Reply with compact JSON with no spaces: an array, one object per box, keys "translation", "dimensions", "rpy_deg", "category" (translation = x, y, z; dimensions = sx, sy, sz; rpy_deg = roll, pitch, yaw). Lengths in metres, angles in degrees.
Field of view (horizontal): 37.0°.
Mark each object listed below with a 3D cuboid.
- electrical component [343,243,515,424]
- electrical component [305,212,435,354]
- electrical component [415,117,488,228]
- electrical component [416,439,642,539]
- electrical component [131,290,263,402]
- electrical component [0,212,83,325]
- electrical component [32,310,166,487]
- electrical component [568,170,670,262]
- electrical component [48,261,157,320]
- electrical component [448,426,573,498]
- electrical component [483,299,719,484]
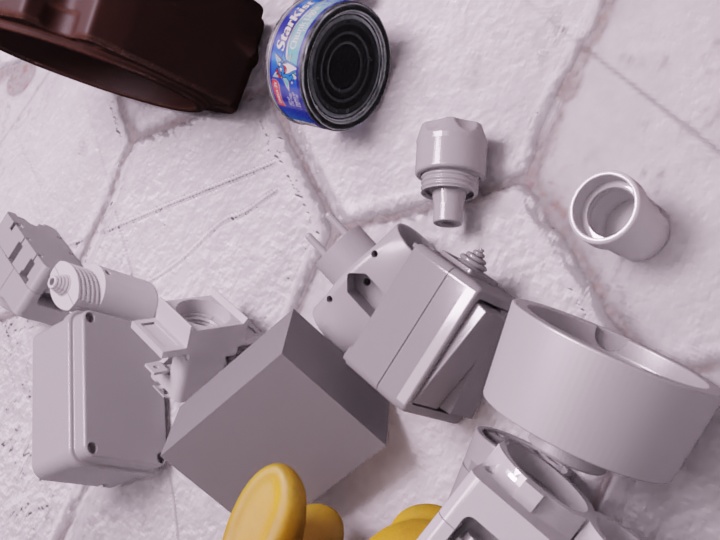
[{"translation":[0.050,0.033,0.605],"dimensions":[0.061,0.062,0.096],"rpy_deg":[38,100,38],"category":"electrical component"},{"translation":[0.000,0.000,0.658],"dimensions":[0.079,0.043,0.077],"rpy_deg":[47,108,6],"category":"electrical component"},{"translation":[0.054,-0.057,0.646],"dimensions":[0.043,0.043,0.062],"rpy_deg":[-6,73,38],"category":"electrical component"},{"translation":[0.103,0.148,0.473],"dimensions":[0.150,0.089,0.061],"rpy_deg":[39,101,17],"category":"electrical component"},{"translation":[-0.111,0.052,0.726],"dimensions":[0.042,0.081,0.063],"rpy_deg":[38,122,41],"category":"electrical component"},{"translation":[-0.269,0.003,0.882],"dimensions":[0.055,0.050,0.089],"rpy_deg":[-55,50,10],"category":"electrical component"},{"translation":[-0.185,0.092,0.766],"dimensions":[0.057,0.078,0.113],"rpy_deg":[-25,61,34],"category":"electrical component"},{"translation":[0.138,-0.027,0.565],"dimensions":[0.040,0.046,0.040],"rpy_deg":[-14,67,35],"category":"electrical component"},{"translation":[-0.195,0.019,0.796],"dimensions":[0.043,0.081,0.043],"rpy_deg":[-14,67,35],"category":"electrical component"},{"translation":[0.076,0.115,0.563],"dimensions":[0.055,0.055,0.047],"rpy_deg":[30,98,41],"category":"electrical component"},{"translation":[0.112,0.063,0.519],"dimensions":[0.108,0.108,0.060],"rpy_deg":[30,101,41],"category":"electrical component"}]
